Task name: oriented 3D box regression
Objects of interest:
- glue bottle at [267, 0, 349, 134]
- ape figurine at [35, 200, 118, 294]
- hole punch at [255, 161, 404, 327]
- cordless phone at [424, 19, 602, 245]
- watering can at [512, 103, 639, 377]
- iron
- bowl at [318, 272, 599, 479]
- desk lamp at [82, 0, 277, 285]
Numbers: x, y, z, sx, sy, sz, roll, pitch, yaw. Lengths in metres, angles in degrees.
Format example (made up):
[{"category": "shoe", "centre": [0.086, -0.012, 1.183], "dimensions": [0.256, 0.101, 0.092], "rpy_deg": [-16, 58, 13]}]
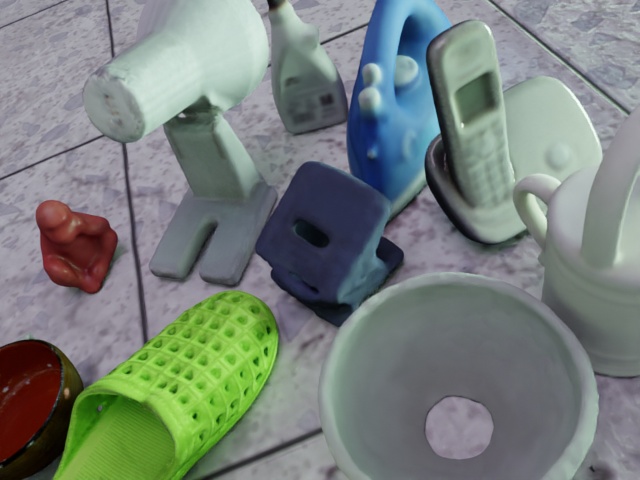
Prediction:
[{"category": "glue bottle", "centre": [-0.024, -0.191, 0.595], "dimensions": [0.078, 0.173, 0.037], "rpy_deg": [-11, 49, 10]}, {"category": "ape figurine", "centre": [-0.248, -0.002, 0.569], "dimensions": [0.078, 0.092, 0.076], "rpy_deg": [-38, 50, -14]}, {"category": "hole punch", "centre": [0.004, 0.002, 0.480], "dimensions": [0.108, 0.091, 0.101], "rpy_deg": [31, 66, 36]}, {"category": "cordless phone", "centre": [0.150, -0.098, 0.451], "dimensions": [0.148, 0.185, 0.094], "rpy_deg": [-35, 49, -11]}, {"category": "watering can", "centre": [0.197, -0.002, 0.348], "dimensions": [0.172, 0.194, 0.101], "rpy_deg": [13, 57, 27]}, {"category": "iron", "centre": [0.070, -0.155, 0.555], "dimensions": [0.118, 0.142, 0.258], "rpy_deg": [2, 52, 20]}, {"category": "bowl", "centre": [0.086, 0.108, 0.375], "dimensions": [0.167, 0.075, 0.167], "rpy_deg": [-9, 49, 11]}, {"category": "desk lamp", "centre": [-0.115, -0.101, 0.524], "dimensions": [0.117, 0.214, 0.203], "rpy_deg": [3, 53, 21]}]
